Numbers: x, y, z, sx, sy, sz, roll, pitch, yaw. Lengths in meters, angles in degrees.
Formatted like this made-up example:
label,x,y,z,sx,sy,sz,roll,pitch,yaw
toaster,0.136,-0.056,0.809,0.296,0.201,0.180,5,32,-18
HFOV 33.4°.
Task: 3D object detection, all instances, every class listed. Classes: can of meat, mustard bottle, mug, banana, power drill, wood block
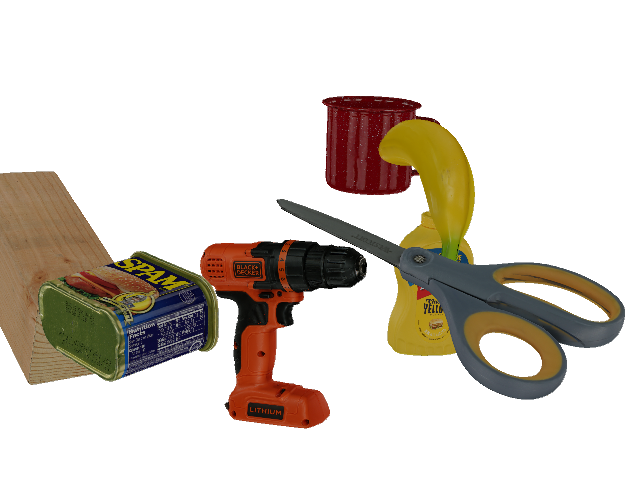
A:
label,x,y,z,sx,sy,sz,roll,pitch,yaw
can of meat,-0.136,0.052,0.748,0.102,0.057,0.083,20,26,41
mustard bottle,0.136,0.042,1.294,0.096,0.192,0.058,1,15,-12
mug,0.059,-0.090,1.006,0.117,0.081,0.093,1,15,-2
banana,0.079,-0.054,0.803,0.037,0.070,0.198,24,23,-21
power drill,-0.034,0.092,1.084,0.185,0.188,0.057,1,7,30
wood block,-0.259,0.028,0.997,0.090,0.091,0.206,-6,38,-34

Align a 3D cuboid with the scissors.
label,x,y,z,sx,sy,sz,roll,pitch,yaw
scissors,0.052,0.027,0.551,0.202,0.016,0.096,13,43,18
